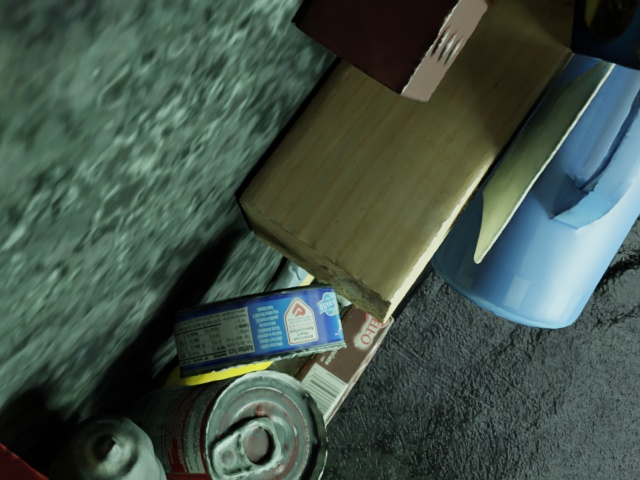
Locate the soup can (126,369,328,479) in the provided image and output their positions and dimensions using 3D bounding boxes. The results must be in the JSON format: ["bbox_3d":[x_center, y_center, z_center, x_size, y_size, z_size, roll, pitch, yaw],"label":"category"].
[{"bbox_3d":[-0.052,0.103,0.542,0.102,0.068,0.068,-17,-153,54],"label":"soup can"}]

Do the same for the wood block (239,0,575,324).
[{"bbox_3d":[0.057,-0.069,0.552,0.206,0.090,0.091,-54,172,-8],"label":"wood block"}]

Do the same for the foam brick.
[{"bbox_3d":[0.033,-0.094,0.442,0.053,0.051,0.078,-57,172,12],"label":"foam brick"}]

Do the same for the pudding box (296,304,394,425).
[{"bbox_3d":[0.009,0.107,0.837,0.113,0.039,0.090,-52,171,-19],"label":"pudding box"}]

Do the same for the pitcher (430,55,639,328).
[{"bbox_3d":[0.165,-0.066,0.674,0.148,0.145,0.243,0,119,-51],"label":"pitcher"}]

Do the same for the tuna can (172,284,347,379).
[{"bbox_3d":[-0.031,0.046,0.542,0.086,0.034,0.086,-11,174,-1],"label":"tuna can"}]

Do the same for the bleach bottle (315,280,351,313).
[{"bbox_3d":[0.073,-0.034,0.893,0.250,0.068,0.102,-51,169,-12],"label":"bleach bottle"}]

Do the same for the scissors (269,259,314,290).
[{"bbox_3d":[-0.005,0.001,0.741,0.096,0.016,0.202,-48,170,-49],"label":"scissors"}]

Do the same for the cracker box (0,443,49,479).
[{"bbox_3d":[-0.096,0.181,0.418,0.072,0.164,0.214,-50,172,-34],"label":"cracker box"}]

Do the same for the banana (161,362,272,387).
[{"bbox_3d":[-0.064,0.084,0.667,0.070,0.037,0.197,-54,174,25],"label":"banana"}]
